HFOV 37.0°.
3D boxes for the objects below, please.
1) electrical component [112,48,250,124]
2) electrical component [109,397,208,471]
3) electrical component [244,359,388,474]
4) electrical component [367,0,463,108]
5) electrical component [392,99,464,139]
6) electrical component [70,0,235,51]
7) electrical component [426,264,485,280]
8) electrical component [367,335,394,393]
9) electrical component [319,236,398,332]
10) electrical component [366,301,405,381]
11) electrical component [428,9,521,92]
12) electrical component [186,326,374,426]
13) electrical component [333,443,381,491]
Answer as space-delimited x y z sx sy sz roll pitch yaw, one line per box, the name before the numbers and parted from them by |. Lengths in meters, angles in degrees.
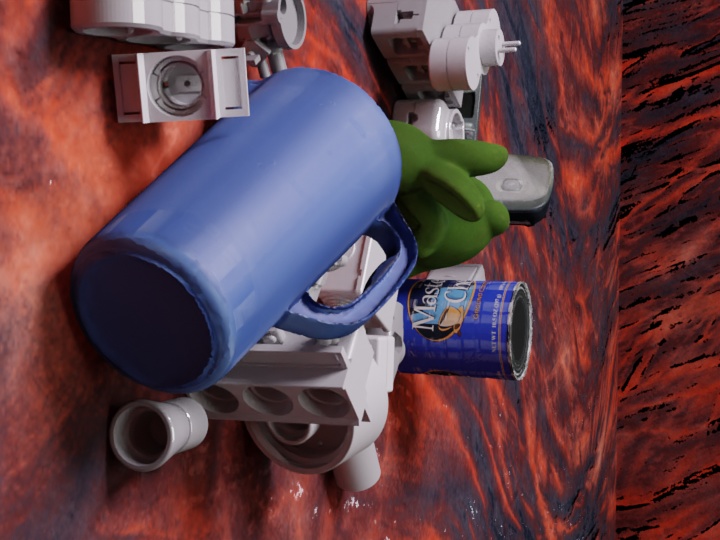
electrical component | -0.110 -0.115 0.670 0.064 0.081 0.042 -97 -175 -79
electrical component | -0.124 0.101 0.684 0.065 0.044 0.044 2 89 -74
electrical component | -0.040 0.103 0.816 0.060 0.108 0.108 -29 118 -59
electrical component | 0.062 -0.242 1.110 0.150 0.062 0.089 48 48 -61
electrical component | 0.077 -0.144 1.158 0.095 0.059 0.053 40 54 -63
electrical component | -0.123 -0.176 0.651 0.138 0.052 0.073 -13 104 -68
electrical component | 0.109 0.027 1.250 0.096 0.062 0.061 -56 142 -54
electrical component | -0.023 0.077 0.883 0.076 0.083 0.047 6 85 -69
electrical component | 0.000 0.000 0.985 0.099 0.048 0.099 54 42 -58
electrical component | 0.021 0.074 1.052 0.079 0.043 0.077 44 51 -64
electrical component | 0.123 -0.222 1.079 0.138 0.074 0.052 -56 141 -53
electrical component | -0.056 0.067 0.745 0.078 0.121 0.063 69 28 -45
electrical component | -0.009 0.157 0.978 0.043 0.043 0.081 -61 146 -50
